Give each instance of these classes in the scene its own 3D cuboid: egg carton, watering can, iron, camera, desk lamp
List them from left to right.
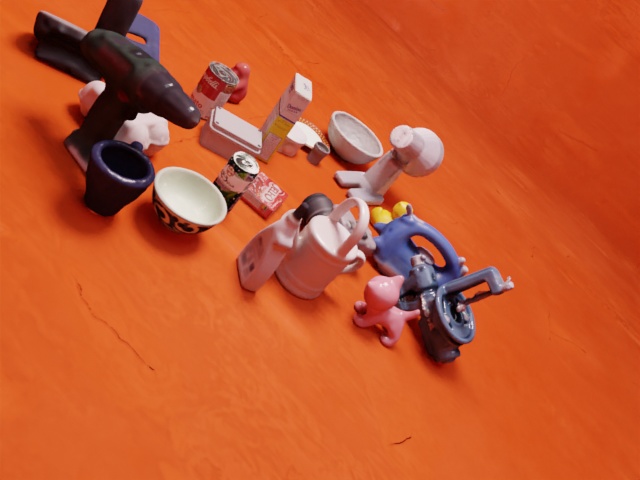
[{"bbox_3d":[-0.328,-0.204,0.960,0.150,0.069,0.107,47,31,7],"label":"egg carton"},{"bbox_3d":[0.009,0.005,0.967,0.173,0.193,0.100,6,46,-46],"label":"watering can"},{"bbox_3d":[0.029,-0.029,1.124,0.144,0.100,0.136,11,43,-42],"label":"camera"},{"bbox_3d":[0.178,-0.185,1.381,0.204,0.213,0.117,-7,56,-52],"label":"desk lamp"},{"bbox_3d":[0.231,0.040,1.232,0.258,0.141,0.119,39,31,-7],"label":"iron"}]

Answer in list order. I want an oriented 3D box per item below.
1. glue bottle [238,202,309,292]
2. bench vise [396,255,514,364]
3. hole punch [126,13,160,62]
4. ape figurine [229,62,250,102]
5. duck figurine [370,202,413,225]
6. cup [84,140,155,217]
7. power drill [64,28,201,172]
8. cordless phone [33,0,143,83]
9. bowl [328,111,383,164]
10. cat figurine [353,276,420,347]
[{"bbox_3d":[-0.070,0.003,0.899,0.037,0.173,0.078,20,37,-33],"label":"glue bottle"},{"bbox_3d":[0.247,0.103,1.096,0.207,0.219,0.122,50,31,12],"label":"bench vise"},{"bbox_3d":[-0.365,-0.384,1.119,0.109,0.091,0.101,9,44,-43],"label":"hole punch"},{"bbox_3d":[-0.190,-0.363,1.295,0.076,0.092,0.078,33,32,-15],"label":"ape figurine"},{"bbox_3d":[0.176,-0.056,1.344,0.105,0.086,0.077,26,34,-26],"label":"duck figurine"},{"bbox_3d":[-0.296,-0.089,0.829,0.092,0.094,0.117,31,32,-18],"label":"cup"},{"bbox_3d":[-0.289,-0.187,0.848,0.229,0.208,0.076,50,31,12],"label":"power drill"},{"bbox_3d":[-0.396,-0.378,0.984,0.148,0.184,0.094,20,37,-34],"label":"cordless phone"},{"bbox_3d":[0.079,-0.251,1.485,0.168,0.074,0.167,30,33,-21],"label":"bowl"},{"bbox_3d":[0.121,0.115,1.034,0.128,0.117,0.067,34,31,-14],"label":"cat figurine"}]
